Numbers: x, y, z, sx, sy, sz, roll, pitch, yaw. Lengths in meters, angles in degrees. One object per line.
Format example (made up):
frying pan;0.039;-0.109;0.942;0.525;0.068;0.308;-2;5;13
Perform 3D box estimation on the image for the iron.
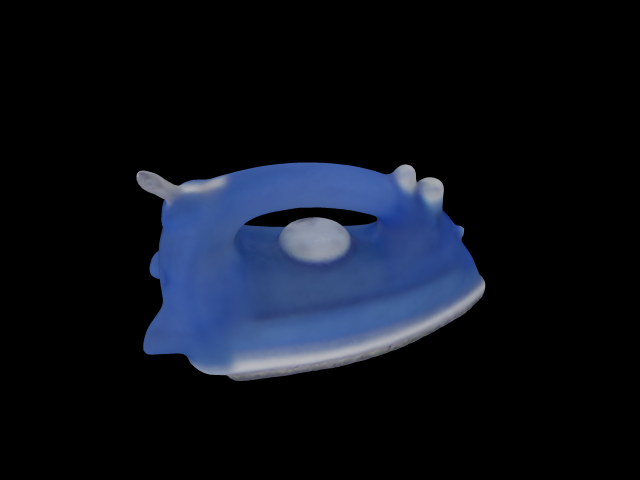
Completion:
iron;0.004;0.001;0.400;0.258;0.141;0.118;-7;39;-9
